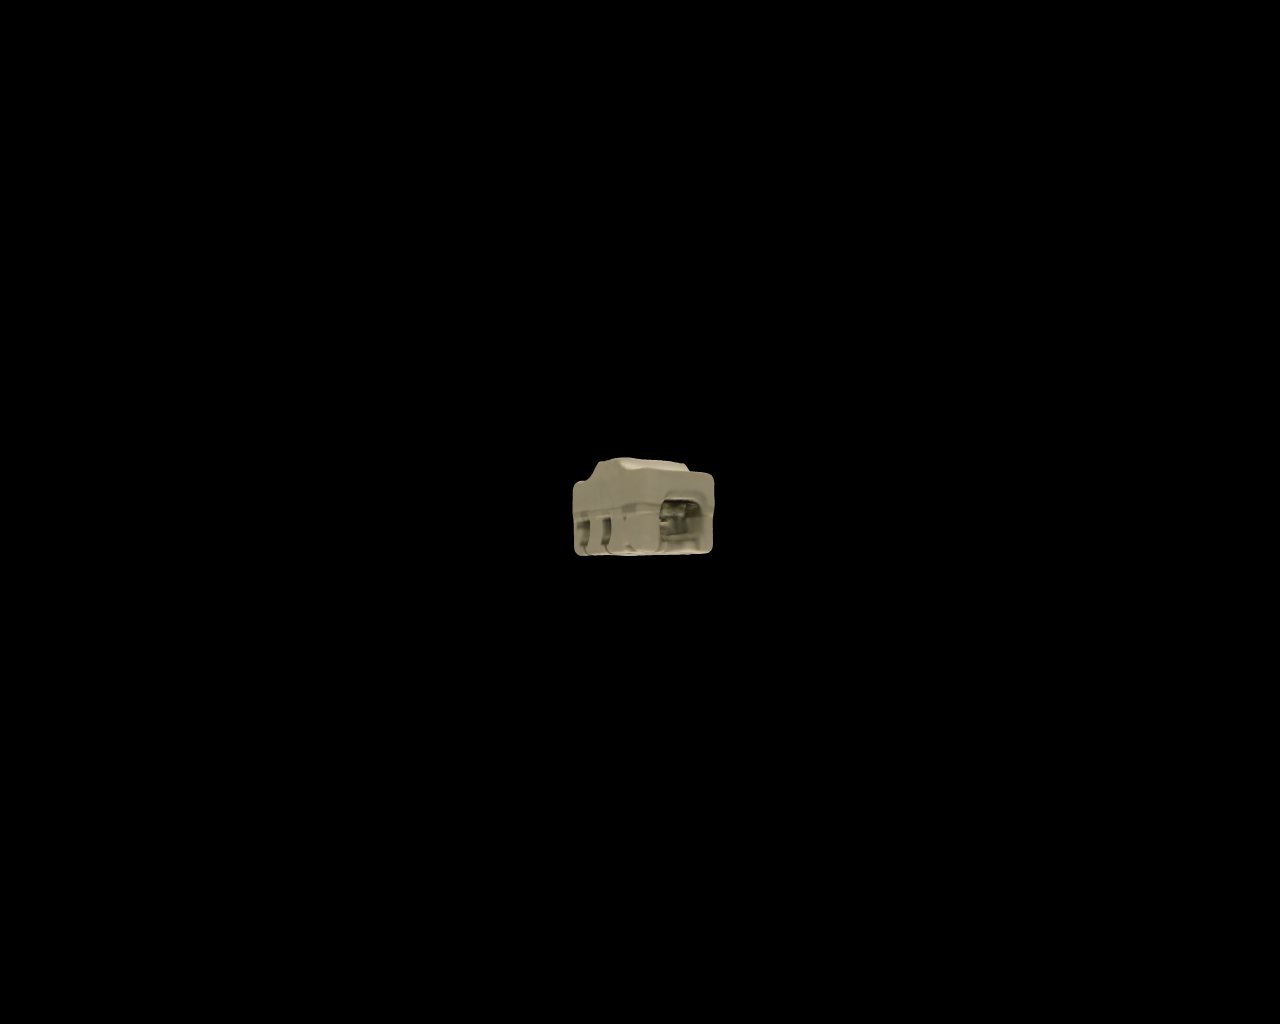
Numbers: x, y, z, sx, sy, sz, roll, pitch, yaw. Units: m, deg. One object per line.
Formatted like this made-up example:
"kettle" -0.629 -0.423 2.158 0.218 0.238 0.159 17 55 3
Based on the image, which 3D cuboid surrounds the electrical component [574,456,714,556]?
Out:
"electrical component" 0.001 -0.003 0.650 0.050 0.055 0.089 3 -5 -32
